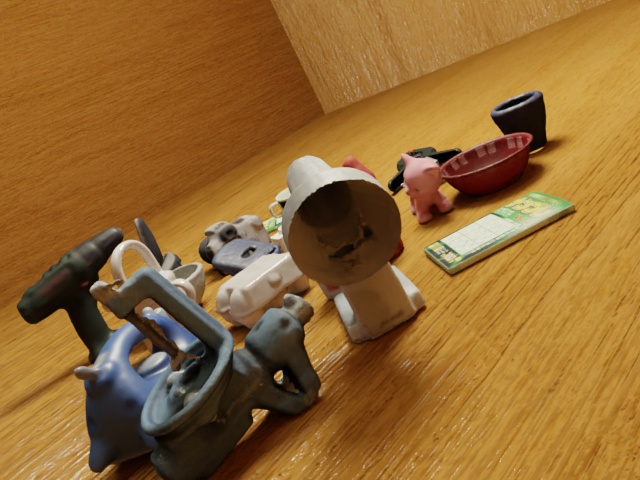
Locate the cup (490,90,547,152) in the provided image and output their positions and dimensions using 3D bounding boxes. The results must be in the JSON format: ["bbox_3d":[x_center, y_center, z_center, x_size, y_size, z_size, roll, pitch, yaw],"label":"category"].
[{"bbox_3d":[0.359,-0.206,1.019,0.091,0.095,0.118,-24,16,12],"label":"cup"}]

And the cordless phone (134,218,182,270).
[{"bbox_3d":[-0.357,0.041,1.244,0.094,0.185,0.147,-33,16,-19],"label":"cordless phone"}]

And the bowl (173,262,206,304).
[{"bbox_3d":[-0.281,0.115,1.088,0.167,0.075,0.167,-25,16,8],"label":"bowl"}]

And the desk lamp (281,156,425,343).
[{"bbox_3d":[0.030,0.007,0.656,0.118,0.214,0.203,-28,16,-2],"label":"desk lamp"}]

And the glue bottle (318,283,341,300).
[{"bbox_3d":[0.007,-0.001,0.798,0.078,0.173,0.037,-20,17,24],"label":"glue bottle"}]

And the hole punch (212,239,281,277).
[{"bbox_3d":[-0.125,0.040,1.040,0.101,0.091,0.109,-18,18,29],"label":"hole punch"}]

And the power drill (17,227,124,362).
[{"bbox_3d":[-0.435,0.115,1.095,0.230,0.209,0.075,-33,17,-19],"label":"power drill"}]

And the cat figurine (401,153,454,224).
[{"bbox_3d":[0.166,-0.096,0.942,0.067,0.118,0.127,-26,16,4],"label":"cat figurine"}]

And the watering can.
[{"bbox_3d":[-0.283,0.093,0.936,0.172,0.194,0.101,-25,16,7],"label":"watering can"}]

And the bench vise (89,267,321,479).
[{"bbox_3d":[-0.114,0.103,0.575,0.121,0.220,0.208,-9,24,48],"label":"bench vise"}]

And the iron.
[{"bbox_3d":[-0.209,0.155,0.712,0.118,0.141,0.258,-24,16,13],"label":"iron"}]

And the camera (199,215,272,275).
[{"bbox_3d":[-0.208,0.003,1.280,0.143,0.101,0.136,-38,19,-33],"label":"camera"}]

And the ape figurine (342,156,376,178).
[{"bbox_3d":[0.082,-0.147,1.297,0.076,0.092,0.078,-17,18,32],"label":"ape figurine"}]

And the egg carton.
[{"bbox_3d":[-0.089,0.077,0.902,0.151,0.069,0.107,-37,18,-32],"label":"egg carton"}]
